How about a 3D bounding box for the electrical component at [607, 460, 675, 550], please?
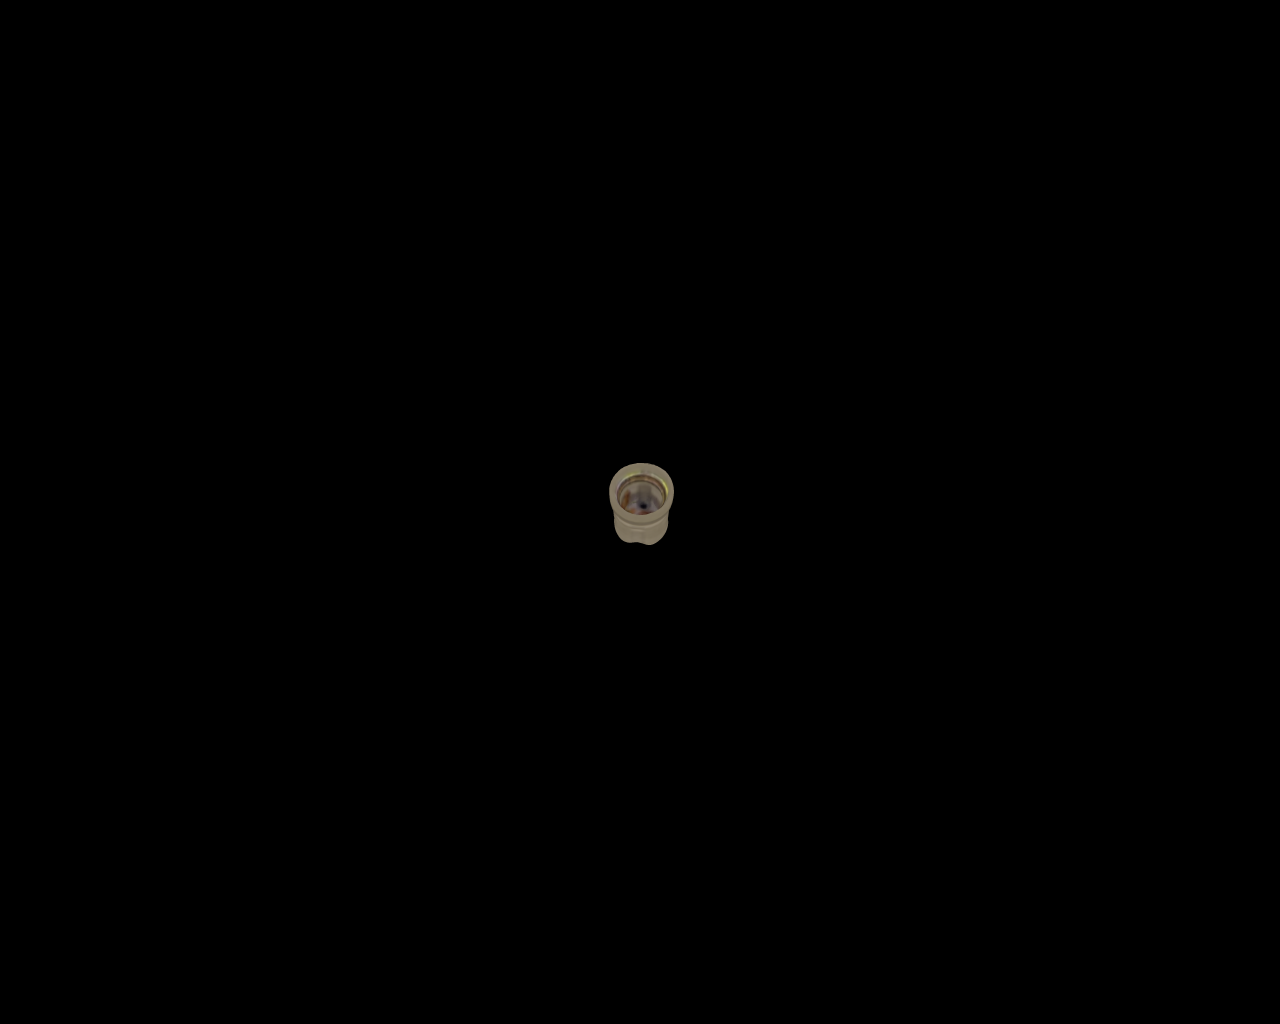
[{"bbox_3d":[0.001,-0.003,0.650,0.040,0.040,0.046,0,-31,0],"label":"electrical component"}]
